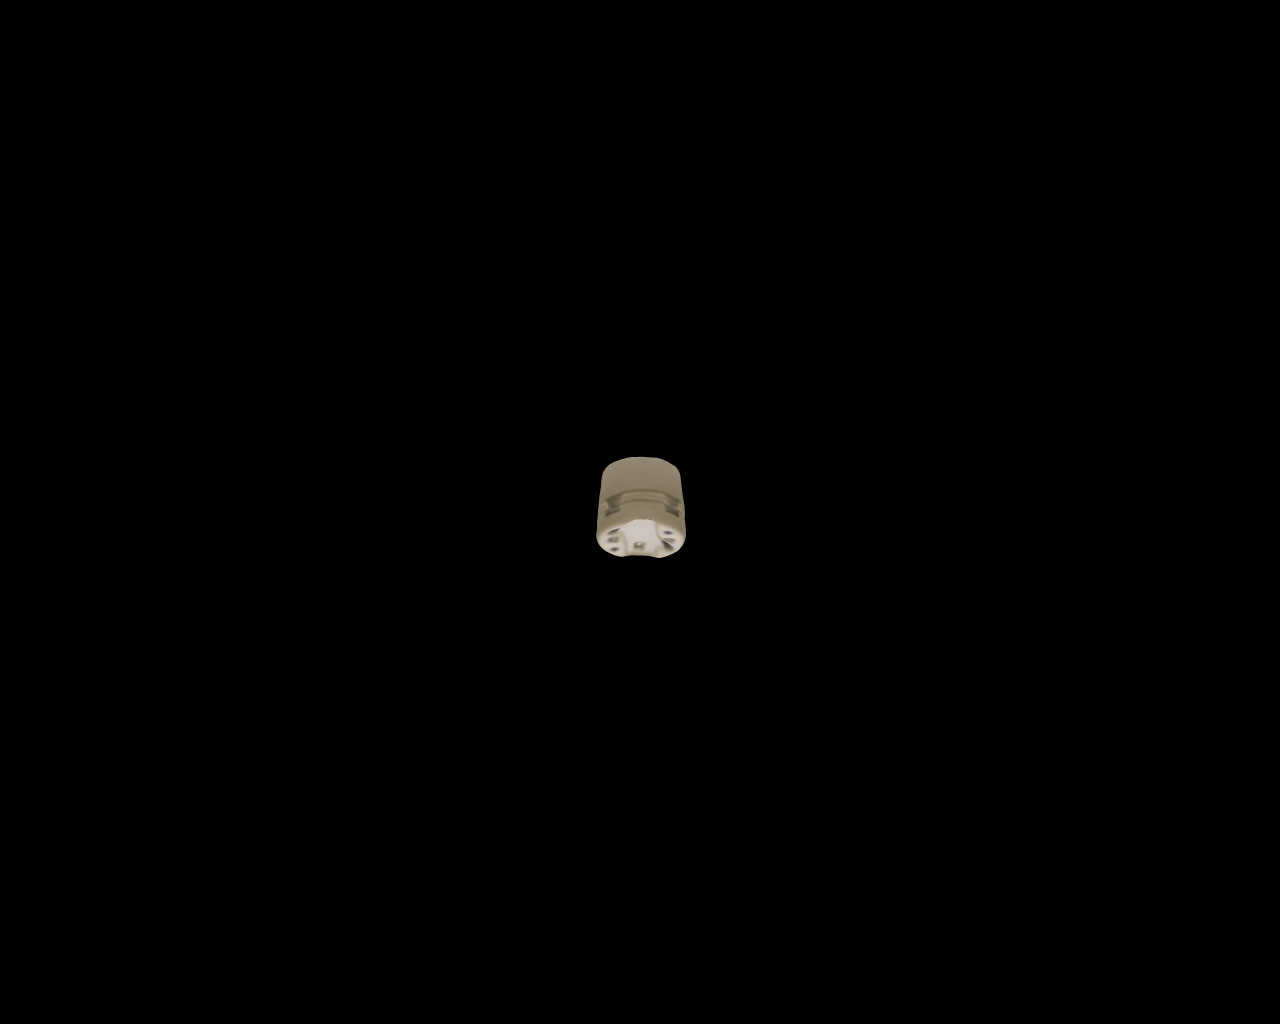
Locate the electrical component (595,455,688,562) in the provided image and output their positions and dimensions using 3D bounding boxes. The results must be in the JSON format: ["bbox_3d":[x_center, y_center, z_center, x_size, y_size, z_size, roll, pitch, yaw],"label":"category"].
[{"bbox_3d":[0.001,-0.003,0.650,0.055,0.047,0.055,0,-28,0],"label":"electrical component"}]
